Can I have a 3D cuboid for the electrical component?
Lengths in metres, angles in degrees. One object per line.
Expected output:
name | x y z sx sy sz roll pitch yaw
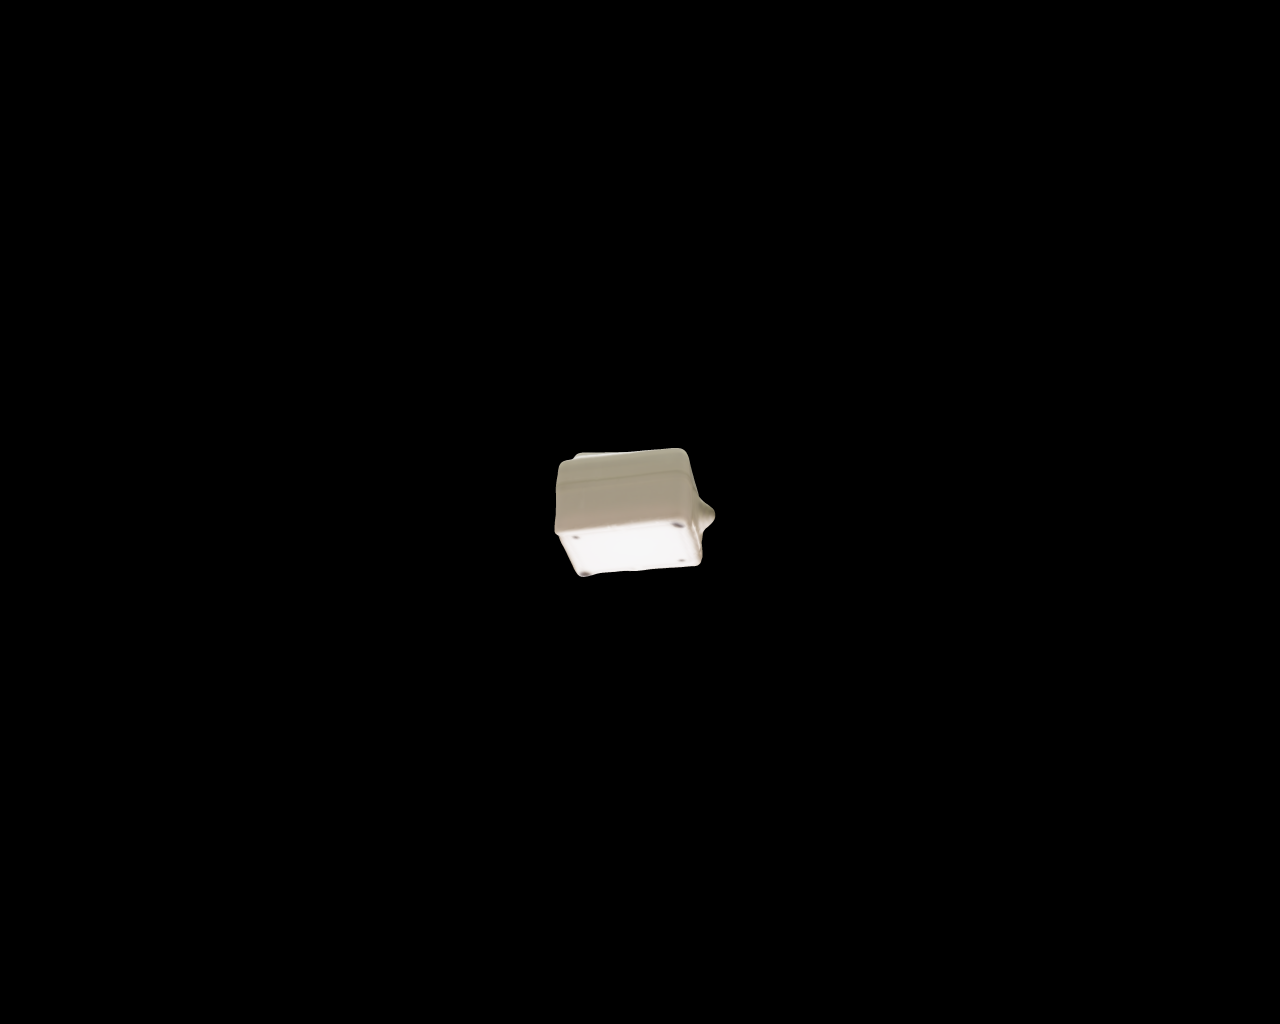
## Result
electrical component | 0.001 -0.003 0.650 0.096 0.061 0.061 -6 -32 9
